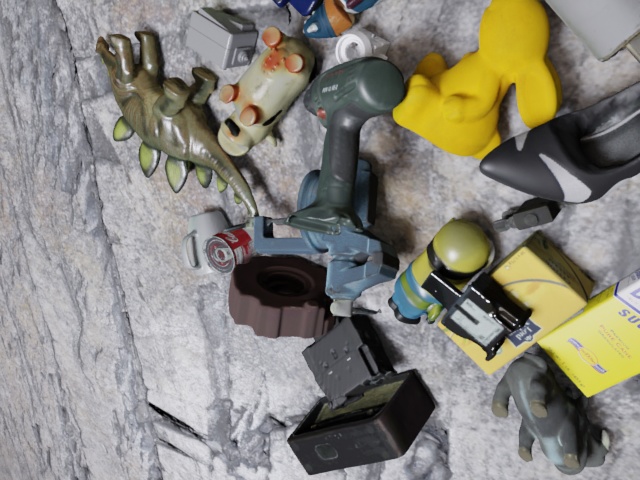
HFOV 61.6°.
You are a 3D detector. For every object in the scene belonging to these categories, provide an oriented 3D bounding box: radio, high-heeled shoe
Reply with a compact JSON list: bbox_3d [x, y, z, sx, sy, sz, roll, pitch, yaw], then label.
[{"bbox_3d":[0.060,0.296,0.863,0.229,0.131,0.073,-33,92,40],"label":"radio"},{"bbox_3d":[0.277,-0.112,0.486,0.145,0.249,0.086,105,151,-55],"label":"high-heeled shoe"}]

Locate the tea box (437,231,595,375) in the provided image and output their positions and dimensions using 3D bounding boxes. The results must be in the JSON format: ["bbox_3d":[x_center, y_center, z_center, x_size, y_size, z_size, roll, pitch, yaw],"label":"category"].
[{"bbox_3d":[0.243,0.081,0.679,0.098,0.068,0.169,44,128,12],"label":"tea box"}]

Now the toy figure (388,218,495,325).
[{"bbox_3d":[0.156,0.048,0.712,0.082,0.089,0.180,43,126,7],"label":"toy figure"}]

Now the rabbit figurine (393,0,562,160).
[{"bbox_3d":[0.182,-0.174,0.576,0.162,0.122,0.173,38,126,10],"label":"rabbit figurine"}]

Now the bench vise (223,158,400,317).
[{"bbox_3d":[-0.007,-0.003,0.762,0.241,0.129,0.223,0,90,29],"label":"bench vise"}]

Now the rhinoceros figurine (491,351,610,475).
[{"bbox_3d":[0.293,0.225,0.677,0.073,0.112,0.190,-24,112,44],"label":"rhinoceros figurine"}]

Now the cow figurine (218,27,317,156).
[{"bbox_3d":[-0.079,-0.199,0.764,0.085,0.127,0.195,47,115,8],"label":"cow figurine"}]

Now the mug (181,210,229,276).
[{"bbox_3d":[-0.201,0.005,0.941,0.081,0.109,0.107,-12,90,41],"label":"mug"}]

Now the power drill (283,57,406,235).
[{"bbox_3d":[0.017,-0.110,0.649,0.232,0.086,0.207,-1,72,67],"label":"power drill"}]

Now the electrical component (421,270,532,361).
[{"bbox_3d":[0.181,0.079,0.646,0.119,0.048,0.074,38,126,18],"label":"electrical component"}]

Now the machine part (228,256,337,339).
[{"bbox_3d":[-0.056,0.082,0.822,0.180,0.179,0.056,22,118,26],"label":"machine part"}]

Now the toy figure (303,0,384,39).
[{"bbox_3d":[0.039,-0.297,0.658,0.154,0.064,0.058,-35,93,40],"label":"toy figure"}]

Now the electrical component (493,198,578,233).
[{"bbox_3d":[0.253,-0.033,0.624,0.094,0.063,0.021,-17,99,38],"label":"electrical component"}]

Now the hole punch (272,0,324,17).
[{"bbox_3d":[-0.037,-0.358,0.670,0.142,0.092,0.115,49,124,13],"label":"hole punch"}]

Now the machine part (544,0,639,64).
[{"bbox_3d":[0.250,-0.259,0.518,0.243,0.079,0.079,52,130,6],"label":"machine part"}]

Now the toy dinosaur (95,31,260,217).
[{"bbox_3d":[-0.238,-0.189,0.884,0.472,0.105,0.198,43,133,20],"label":"toy dinosaur"}]

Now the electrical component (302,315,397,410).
[{"bbox_3d":[0.038,0.180,0.844,0.115,0.058,0.134,-43,59,22],"label":"electrical component"}]
